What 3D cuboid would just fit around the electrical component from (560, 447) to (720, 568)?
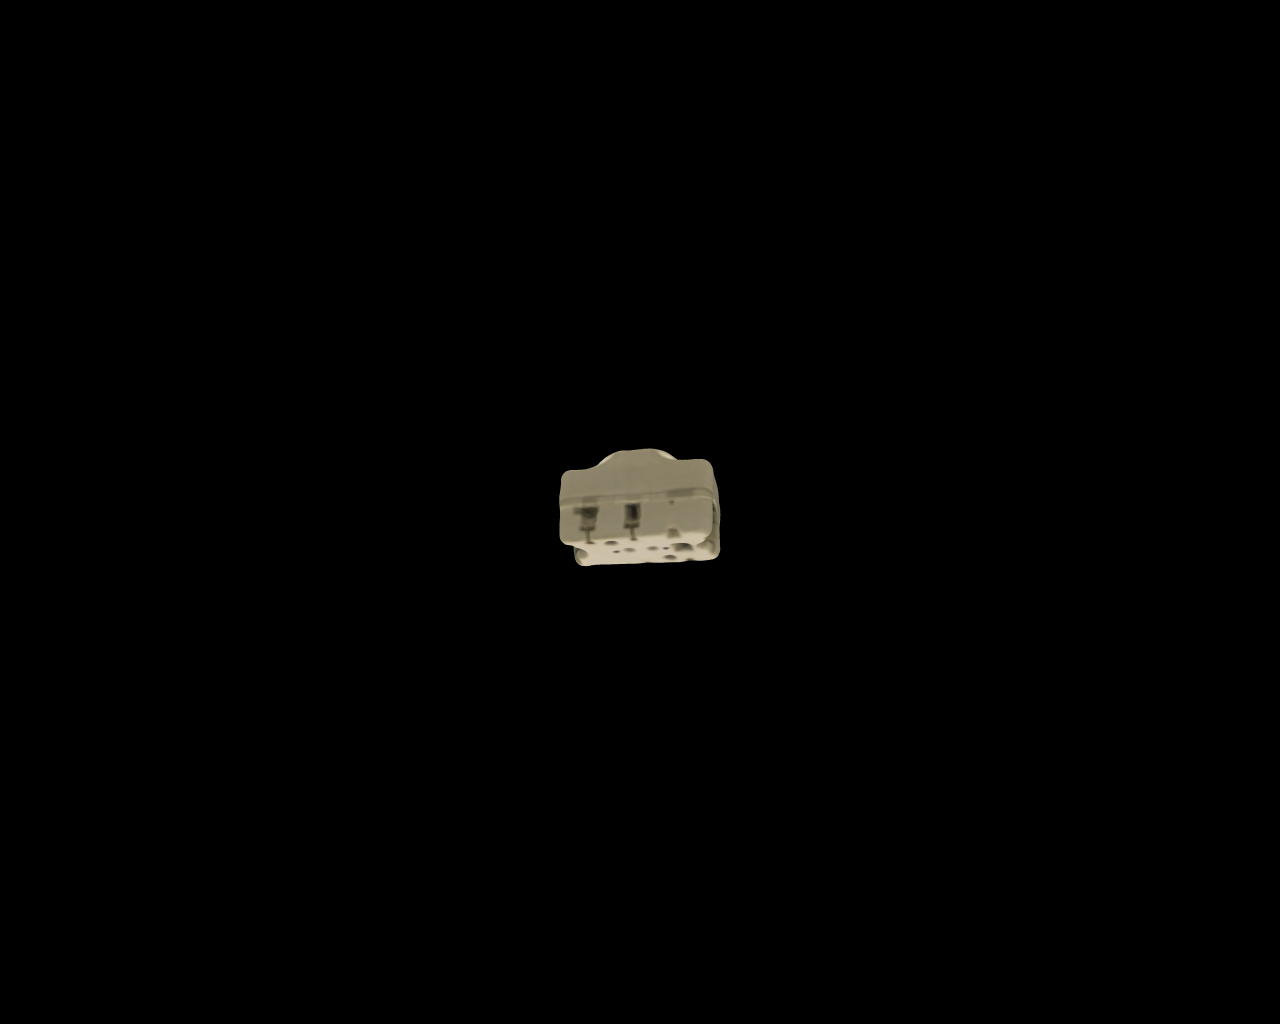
[{"bbox_3d":[0.001,-0.003,0.650,0.089,0.056,0.050,-4,-24,9],"label":"electrical component"}]
